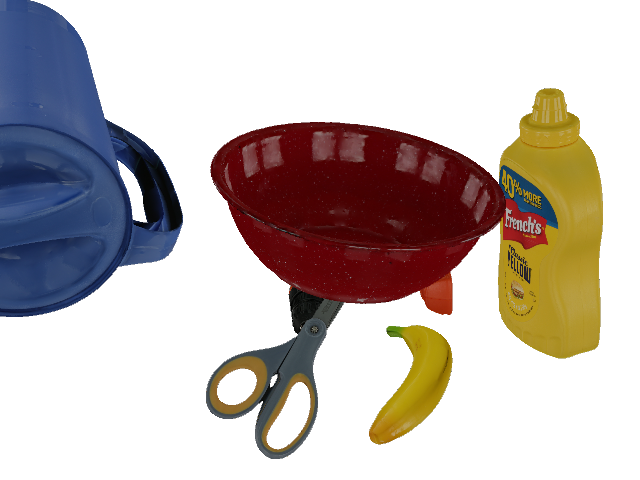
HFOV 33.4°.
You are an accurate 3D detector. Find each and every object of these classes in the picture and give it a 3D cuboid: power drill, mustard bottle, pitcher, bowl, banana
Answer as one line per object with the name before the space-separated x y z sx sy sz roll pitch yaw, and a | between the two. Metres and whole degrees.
power drill | 0.057 0.054 1.239 0.187 0.057 0.184 -2 28 2
mustard bottle | 0.165 -0.017 0.771 0.058 0.192 0.096 -13 28 -16
pitcher | -0.193 -0.067 0.716 0.145 0.149 0.243 -26 36 2
bowl | 0.018 -0.011 0.592 0.162 0.055 0.162 6 27 -3
banana | 0.090 0.129 1.005 0.070 0.037 0.197 -22 18 18

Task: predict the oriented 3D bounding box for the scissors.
scissors | -0.026 0.074 0.847 0.096 0.201 0.016 14 -29 4
